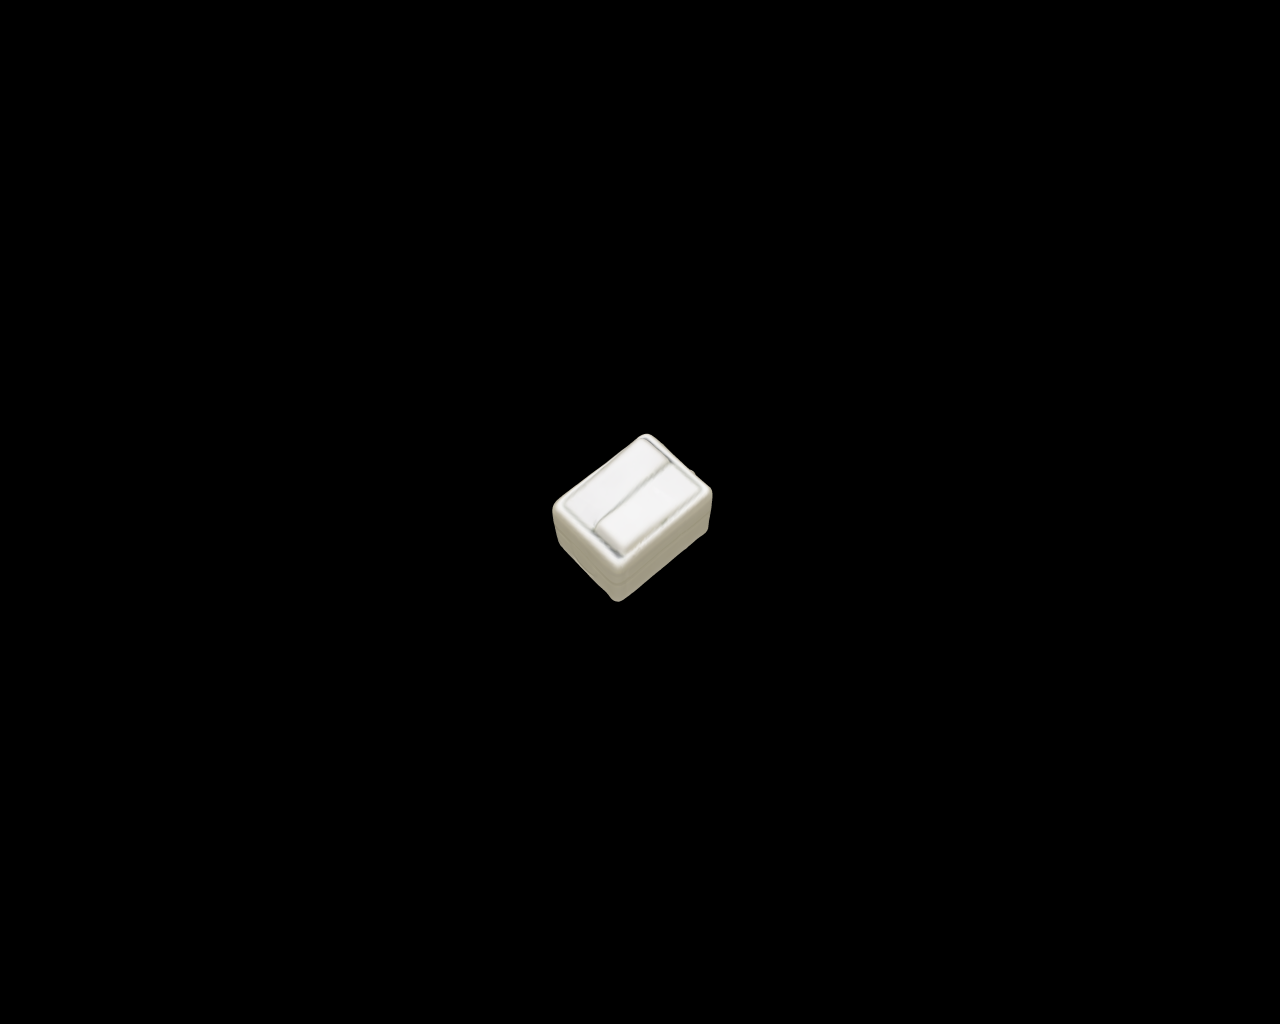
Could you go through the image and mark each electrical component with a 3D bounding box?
[{"bbox_3d":[0.001,-0.003,0.650,0.096,0.062,0.061,-38,-21,-18],"label":"electrical component"}]
